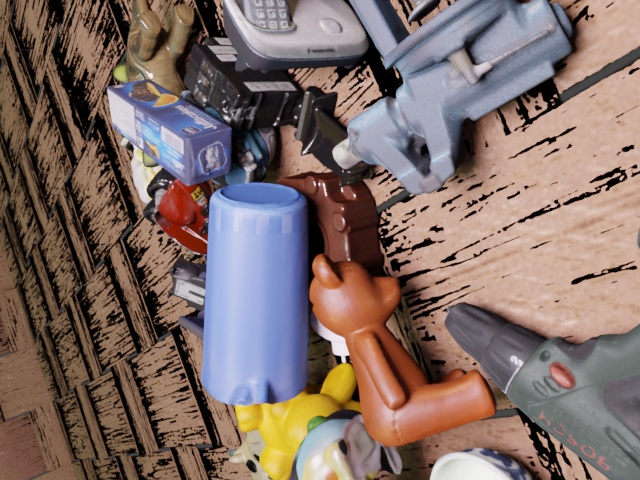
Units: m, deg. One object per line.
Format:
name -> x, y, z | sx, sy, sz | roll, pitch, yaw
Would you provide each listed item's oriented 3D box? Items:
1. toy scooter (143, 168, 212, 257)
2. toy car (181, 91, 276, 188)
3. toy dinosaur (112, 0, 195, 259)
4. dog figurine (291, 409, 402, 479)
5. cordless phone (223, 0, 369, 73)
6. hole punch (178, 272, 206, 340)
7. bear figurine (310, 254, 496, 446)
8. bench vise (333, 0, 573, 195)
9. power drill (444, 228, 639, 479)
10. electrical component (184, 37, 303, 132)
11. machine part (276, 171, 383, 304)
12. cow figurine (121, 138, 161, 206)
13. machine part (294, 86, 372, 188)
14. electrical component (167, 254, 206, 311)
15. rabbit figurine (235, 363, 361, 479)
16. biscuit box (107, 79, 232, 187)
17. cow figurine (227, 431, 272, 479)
toy scooter -> -0.185, -0.032, 0.774 | 0.135, 0.075, 0.184 | 40, 151, -6
toy car -> -0.111, -0.134, 0.706 | 0.162, 0.103, 0.109 | 43, 145, 28
toy dinosaur -> -0.235, -0.190, 0.844 | 0.199, 0.105, 0.470 | 4, 106, 55
dog figurine -> -0.008, 0.297, 0.561 | 0.219, 0.108, 0.191 | -35, 88, 23
cordless phone -> -0.029, -0.263, 0.536 | 0.089, 0.146, 0.184 | 18, 117, 55
hole punch -> -0.137, 0.112, 0.828 | 0.142, 0.115, 0.092 | 13, 80, 44
bear figurine -> 0.071, 0.096, 0.541 | 0.120, 0.132, 0.196 | 80, 171, -74
bench vise -> 0.073, -0.169, 0.455 | 0.224, 0.129, 0.240 | -26, 100, 43
power drill -> 0.218, 0.078, 0.416 | 0.232, 0.086, 0.207 | 46, 129, 27
electrical component -> -0.096, -0.195, 0.662 | 0.134, 0.115, 0.058 | 51, 131, 26
machine part -> -0.001, -0.002, 0.662 | 0.180, 0.056, 0.179 | 21, 118, 45
cow figurine -> -0.311, -0.143, 0.970 | 0.098, 0.068, 0.167 | -18, 88, 57
machine part -> 0.012, -0.118, 0.617 | 0.139, 0.039, 0.084 | 53, 132, 38
electrical component -> -0.197, 0.080, 0.917 | 0.119, 0.048, 0.074 | 17, 126, 3
rabbit figurine -> -0.012, 0.230, 0.673 | 0.173, 0.162, 0.122 | 134, 116, -70
biscuit box -> -0.185, -0.136, 0.653 | 0.203, 0.063, 0.059 | 35, 134, 36
cow figurine -> -0.083, 0.308, 0.839 | 0.127, 0.085, 0.194 | 22, 121, 37
